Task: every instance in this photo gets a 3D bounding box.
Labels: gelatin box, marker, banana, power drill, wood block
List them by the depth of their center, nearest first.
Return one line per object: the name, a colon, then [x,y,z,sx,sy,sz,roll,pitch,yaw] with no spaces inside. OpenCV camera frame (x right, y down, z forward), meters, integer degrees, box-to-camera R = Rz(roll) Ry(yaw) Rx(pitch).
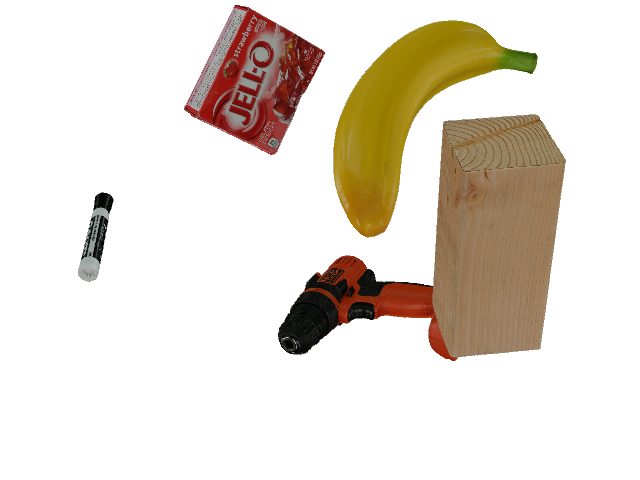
banana: [0.051,-0.075,0.583,0.070,0.037,0.197,26,48,21]
gelatin box: [-0.048,-0.119,0.795,0.073,0.089,0.030,24,5,-33]
wood block: [0.158,-0.002,0.982,0.090,0.206,0.090,-5,35,-5]
marker: [-0.219,-0.007,1.046,0.020,0.020,0.121,0,40,-2]
power drill: [0.065,0.078,1.148,0.188,0.057,0.184,9,29,21]
